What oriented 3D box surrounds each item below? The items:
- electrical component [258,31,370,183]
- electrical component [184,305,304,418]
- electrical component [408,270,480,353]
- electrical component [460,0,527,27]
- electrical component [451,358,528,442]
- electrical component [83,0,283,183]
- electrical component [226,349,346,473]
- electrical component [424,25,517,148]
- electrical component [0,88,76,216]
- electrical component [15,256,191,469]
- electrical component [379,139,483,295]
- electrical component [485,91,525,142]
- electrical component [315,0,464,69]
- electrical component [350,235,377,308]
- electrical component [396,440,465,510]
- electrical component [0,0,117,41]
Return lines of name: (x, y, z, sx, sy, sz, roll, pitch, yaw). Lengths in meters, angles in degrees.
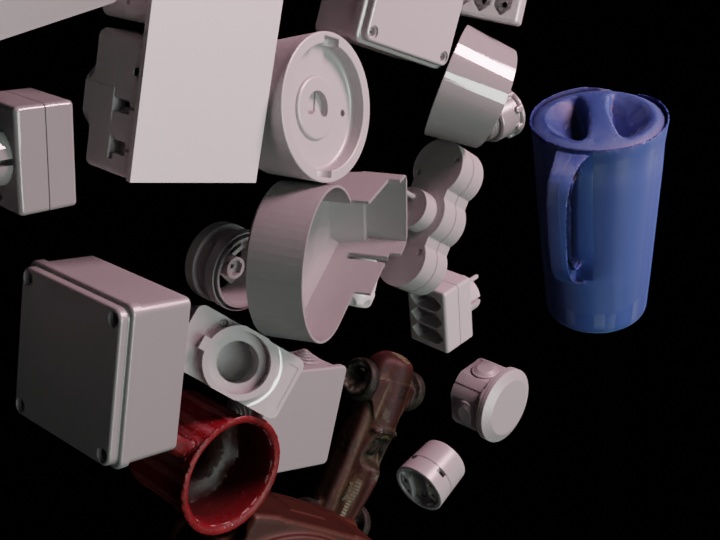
electrical component: (-0.048, -0.119, 0.790, 0.108, 0.060, 0.108, -11, 103, -55)
electrical component: (-0.093, 0.067, 0.795, 0.089, 0.056, 0.050, 31, 80, -13)
electrical component: (0.089, 0.029, 1.026, 0.077, 0.047, 0.065, -30, 127, -37)
electrical component: (0.112, -0.239, 0.928, 0.077, 0.066, 0.047, -34, 136, -74)
electrical component: (0.136, 0.135, 1.124, 0.080, 0.051, 0.080, -23, 123, -41)
electrical component: (-0.114, -0.155, 0.704, 0.105, 0.060, 0.186, -5, 110, -48)
electrical component: (-0.065, 0.116, 0.887, 0.100, 0.048, 0.099, 0, 106, -49)
electrical component: (0.091, -0.155, 0.919, 0.064, 0.099, 0.099, 20, 92, -10)
electrical component: (-0.215, -0.068, 0.637, 0.077, 0.047, 0.065, -18, 119, -44)
electrical component: (-0.168, 0.056, 0.698, 0.056, 0.109, 0.108, -10, 114, -49)
electrical component: (0.053, -0.051, 0.947, 0.074, 0.052, 0.138, 23, 89, -51)
electrical component: (0.118, -0.138, 0.990, 0.062, 0.048, 0.048, -28, 126, -31)
electrical component: (0.030, -0.223, 0.841, 0.109, 0.056, 0.108, 5, 102, -50)
electrical component: (0.000, 0.000, 0.923, 0.035, 0.035, 0.061, 8, 97, -50)
electrical component: (0.072, 0.204, 1.081, 0.047, 0.055, 0.055, -41, 133, -35)
electrical component: (-0.200, -0.167, 0.587, 0.113, 0.078, 0.057, -32, 131, -37)
